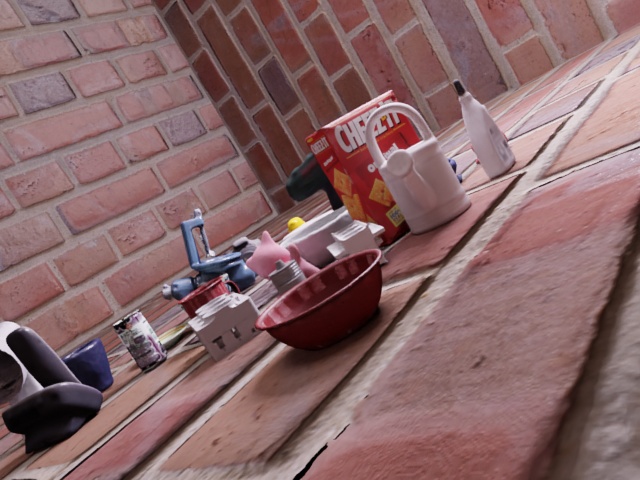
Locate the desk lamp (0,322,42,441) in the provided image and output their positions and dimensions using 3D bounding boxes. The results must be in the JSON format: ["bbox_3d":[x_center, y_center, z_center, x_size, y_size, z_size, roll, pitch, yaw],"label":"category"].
[{"bbox_3d":[-0.555,0.256,1.050,0.118,0.213,0.203,-31,7,-4],"label":"desk lamp"}]

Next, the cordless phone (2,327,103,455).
[{"bbox_3d":[-0.456,0.233,0.920,0.147,0.185,0.094,-28,7,16],"label":"cordless phone"}]

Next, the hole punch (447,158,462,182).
[{"bbox_3d":[0.207,-0.127,1.091,0.101,0.091,0.109,-26,8,30],"label":"hole punch"}]

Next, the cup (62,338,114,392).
[{"bbox_3d":[-0.454,0.259,1.102,0.118,0.095,0.091,-34,8,-25],"label":"cup"}]

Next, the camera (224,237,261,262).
[{"bbox_3d":[-0.203,0.052,1.505,0.143,0.101,0.136,-31,7,-5],"label":"camera"}]

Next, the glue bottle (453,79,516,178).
[{"bbox_3d":[0.267,-0.192,0.957,0.037,0.173,0.078,-24,9,40],"label":"glue bottle"}]

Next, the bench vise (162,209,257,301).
[{"bbox_3d":[-0.280,0.053,1.324,0.208,0.220,0.121,-34,8,-24],"label":"bench vise"}]

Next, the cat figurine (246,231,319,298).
[{"bbox_3d":[-0.063,0.039,0.928,0.067,0.118,0.127,-35,8,-34],"label":"cat figurine"}]

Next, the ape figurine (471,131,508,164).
[{"bbox_3d":[0.332,-0.211,1.162,0.076,0.092,0.078,-29,7,14],"label":"ape figurine"}]

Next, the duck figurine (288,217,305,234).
[{"bbox_3d":[-0.045,-0.012,1.358,0.077,0.086,0.104,-30,7,7],"label":"duck figurine"}]

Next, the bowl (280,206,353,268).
[{"bbox_3d":[0.010,0.004,1.058,0.167,0.075,0.167,-30,7,4],"label":"bowl"}]

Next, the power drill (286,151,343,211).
[{"bbox_3d":[0.056,-0.112,1.129,0.229,0.208,0.076,-28,8,19],"label":"power drill"}]

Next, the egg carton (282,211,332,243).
[{"bbox_3d":[-0.011,-0.004,1.225,0.150,0.069,0.107,-24,10,44],"label":"egg carton"}]

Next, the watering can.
[{"bbox_3d":[0.139,-0.114,0.857,0.101,0.194,0.173,-31,7,-1],"label":"watering can"}]
